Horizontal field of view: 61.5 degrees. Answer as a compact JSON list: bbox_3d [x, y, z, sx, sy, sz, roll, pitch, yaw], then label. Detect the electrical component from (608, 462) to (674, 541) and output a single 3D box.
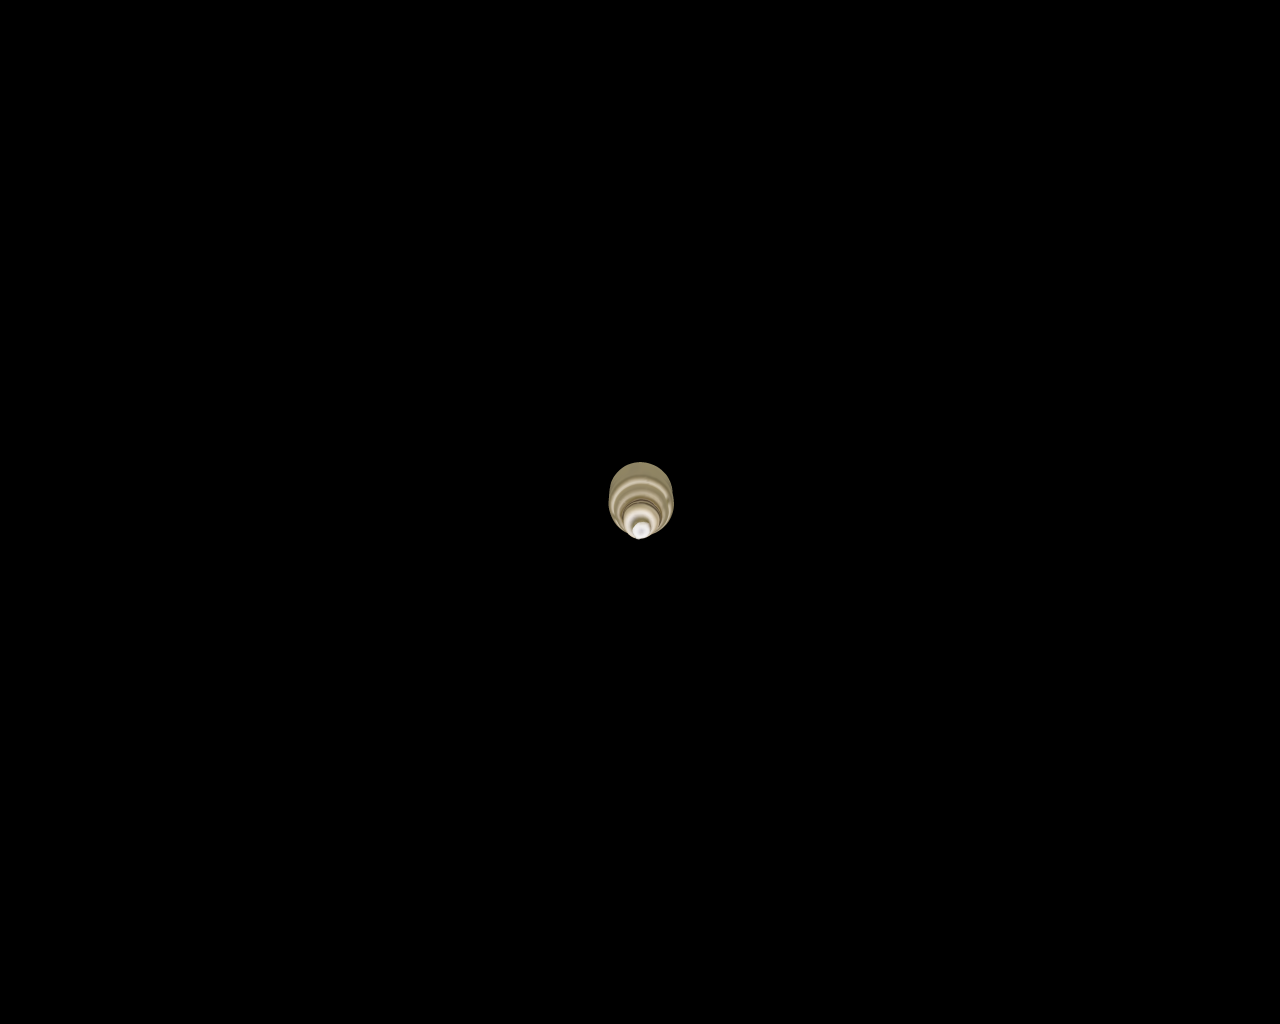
[{"bbox_3d":[0.001,-0.003,0.650,0.040,0.040,0.078,0,20,0],"label":"electrical component"}]
